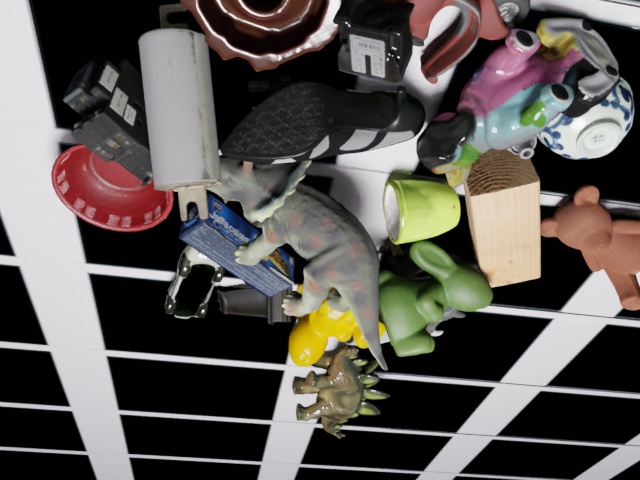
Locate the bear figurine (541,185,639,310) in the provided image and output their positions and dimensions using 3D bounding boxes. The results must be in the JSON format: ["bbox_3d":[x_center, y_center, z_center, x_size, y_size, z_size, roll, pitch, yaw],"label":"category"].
[{"bbox_3d":[0.441,0.008,0.814,0.195,0.132,0.120,22,127,-30],"label":"bear figurine"}]

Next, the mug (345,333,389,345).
[{"bbox_3d":[0.097,0.165,1.012,0.107,0.081,0.109,6,133,-21],"label":"mug"}]

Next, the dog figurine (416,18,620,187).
[{"bbox_3d":[0.218,-0.152,0.651,0.191,0.108,0.219,-23,169,-30],"label":"dog figurine"}]

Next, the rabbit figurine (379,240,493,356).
[{"bbox_3d":[0.171,0.079,0.823,0.170,0.159,0.121,-18,174,1],"label":"rabbit figurine"}]

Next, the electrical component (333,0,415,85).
[{"bbox_3d":[0.058,-0.199,0.570,0.075,0.048,0.119,20,159,12],"label":"electrical component"}]

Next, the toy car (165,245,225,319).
[{"bbox_3d":[-0.218,0.075,0.930,0.073,0.056,0.201,11,138,-21],"label":"toy car"}]

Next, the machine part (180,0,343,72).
[{"bbox_3d":[-0.059,-0.268,0.561,0.179,0.056,0.179,1,137,0],"label":"machine part"}]

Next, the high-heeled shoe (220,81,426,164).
[{"bbox_3d":[0.010,-0.132,0.660,0.249,0.086,0.145,-14,171,3],"label":"high-heeled shoe"}]

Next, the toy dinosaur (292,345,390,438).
[{"bbox_3d":[0.041,0.347,1.192,0.199,0.105,0.470,4,141,-10],"label":"toy dinosaur"}]

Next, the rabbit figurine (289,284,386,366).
[{"bbox_3d":[0.004,0.136,0.923,0.121,0.162,0.173,31,106,-32],"label":"rabbit figurine"}]

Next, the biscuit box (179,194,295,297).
[{"bbox_3d":[-0.127,0.013,0.860,0.063,0.059,0.202,-28,131,28],"label":"biscuit box"}]

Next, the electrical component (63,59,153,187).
[{"bbox_3d":[-0.235,-0.147,0.645,0.058,0.115,0.134,-26,132,23],"label":"electrical component"}]

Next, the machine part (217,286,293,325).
[{"bbox_3d":[-0.118,0.114,0.968,0.139,0.039,0.084,3,101,8],"label":"machine part"}]

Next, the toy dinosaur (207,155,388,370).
[{"bbox_3d":[0.000,0.005,0.732,0.405,0.131,0.192,40,137,-6],"label":"toy dinosaur"}]

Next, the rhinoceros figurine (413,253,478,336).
[{"bbox_3d":[0.217,0.099,0.953,0.112,0.073,0.190,7,136,-24],"label":"rhinoceros figurine"}]

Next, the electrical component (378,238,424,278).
[{"bbox_3d":[0.136,0.034,0.900,0.078,0.045,0.102,-35,137,-6],"label":"electrical component"}]

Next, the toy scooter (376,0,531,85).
[{"bbox_3d":[0.122,-0.239,0.584,0.184,0.075,0.135,15,139,-20],"label":"toy scooter"}]

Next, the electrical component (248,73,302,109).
[{"bbox_3d":[-0.041,-0.180,0.680,0.094,0.021,0.063,-1,137,1],"label":"electrical component"}]

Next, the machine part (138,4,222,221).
[{"bbox_3d":[-0.158,-0.143,0.606,0.079,0.079,0.243,-6,93,6],"label":"machine part"}]
